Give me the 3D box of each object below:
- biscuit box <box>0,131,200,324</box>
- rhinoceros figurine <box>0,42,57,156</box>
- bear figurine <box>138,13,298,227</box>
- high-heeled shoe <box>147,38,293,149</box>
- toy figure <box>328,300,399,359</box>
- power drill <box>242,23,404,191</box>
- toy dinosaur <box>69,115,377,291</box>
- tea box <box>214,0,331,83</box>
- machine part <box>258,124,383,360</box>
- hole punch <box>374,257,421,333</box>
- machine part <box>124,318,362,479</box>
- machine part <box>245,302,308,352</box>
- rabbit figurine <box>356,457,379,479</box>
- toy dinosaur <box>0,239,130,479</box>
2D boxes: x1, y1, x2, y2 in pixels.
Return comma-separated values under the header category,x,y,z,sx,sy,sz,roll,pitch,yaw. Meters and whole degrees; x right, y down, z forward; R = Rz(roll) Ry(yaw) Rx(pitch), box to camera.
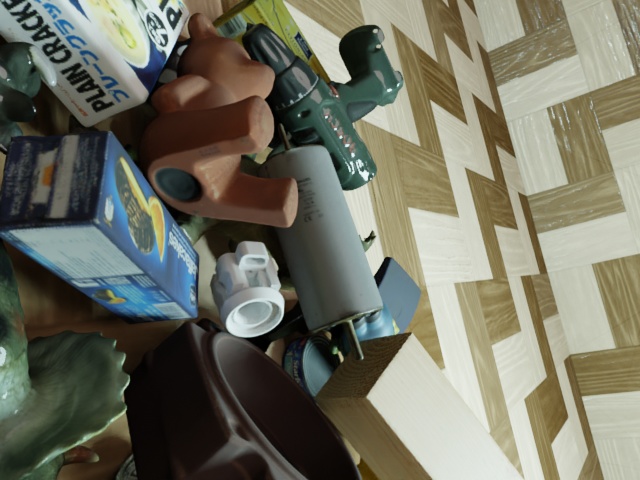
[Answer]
category,x,y,z,sx,sy,sz,roll,pitch,yaw
biscuit box,-0.138,0.005,0.378,0.202,0.059,0.063,84,2,-67
rhinoceros figurine,-0.210,-0.091,0.290,0.112,0.073,0.190,49,10,-22
bear figurine,-0.077,-0.113,0.473,0.120,0.132,0.196,73,23,-45
high-heeled shoe,-0.099,-0.142,0.640,0.248,0.086,0.145,44,46,-33
toy figure,0.054,0.124,0.659,0.180,0.082,0.089,74,20,-56
power drill,0.020,-0.193,0.668,0.231,0.086,0.207,58,40,-24
toy dinosaur,-0.064,-0.030,0.608,0.470,0.105,0.198,30,51,-47
tea box,-0.063,-0.234,0.719,0.169,0.098,0.068,54,37,-31
machine part,-0.001,-0.002,0.521,0.079,0.079,0.243,-2,71,-58
hole punch,0.089,0.096,0.809,0.142,0.092,0.116,47,43,-41
machine part,-0.054,0.171,0.446,0.200,0.087,0.202,45,1,-37
machine part,-0.034,0.093,0.620,0.139,0.084,0.039,-22,70,-49
rabbit figurine,0.079,0.260,0.673,0.121,0.162,0.173,29,33,-33
toy dinosaur,-0.247,0.009,0.301,0.404,0.131,0.192,63,14,-1
